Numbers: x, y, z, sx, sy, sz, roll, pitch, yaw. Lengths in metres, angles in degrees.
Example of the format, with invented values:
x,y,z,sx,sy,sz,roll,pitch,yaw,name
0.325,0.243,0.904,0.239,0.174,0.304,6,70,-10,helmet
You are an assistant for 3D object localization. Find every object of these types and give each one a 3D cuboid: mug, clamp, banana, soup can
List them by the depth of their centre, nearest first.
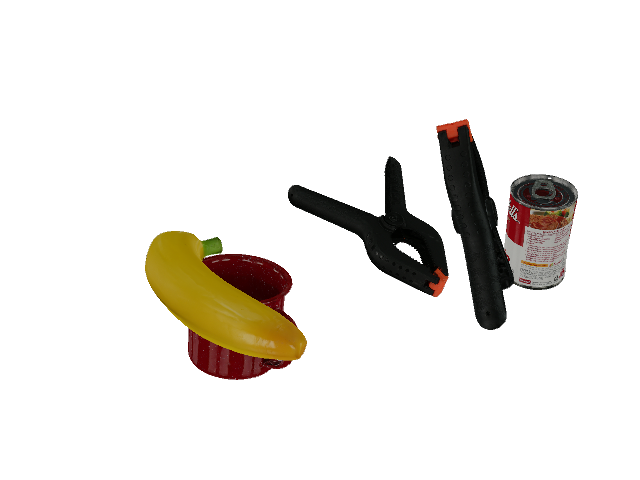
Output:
x,y,z,sx,sy,sz,roll,pitch,yaw,name
-0.072,0.028,0.683,0.069,0.037,0.198,-8,23,-19,banana
0.130,-0.012,0.890,0.039,0.171,0.120,-17,19,12,clamp
-0.065,0.072,0.932,0.117,0.081,0.093,24,31,32,mug
0.227,-0.009,1.107,0.068,0.102,0.068,0,34,0,soup can
0.069,-0.014,1.245,0.164,0.036,0.210,-13,51,-27,clamp
